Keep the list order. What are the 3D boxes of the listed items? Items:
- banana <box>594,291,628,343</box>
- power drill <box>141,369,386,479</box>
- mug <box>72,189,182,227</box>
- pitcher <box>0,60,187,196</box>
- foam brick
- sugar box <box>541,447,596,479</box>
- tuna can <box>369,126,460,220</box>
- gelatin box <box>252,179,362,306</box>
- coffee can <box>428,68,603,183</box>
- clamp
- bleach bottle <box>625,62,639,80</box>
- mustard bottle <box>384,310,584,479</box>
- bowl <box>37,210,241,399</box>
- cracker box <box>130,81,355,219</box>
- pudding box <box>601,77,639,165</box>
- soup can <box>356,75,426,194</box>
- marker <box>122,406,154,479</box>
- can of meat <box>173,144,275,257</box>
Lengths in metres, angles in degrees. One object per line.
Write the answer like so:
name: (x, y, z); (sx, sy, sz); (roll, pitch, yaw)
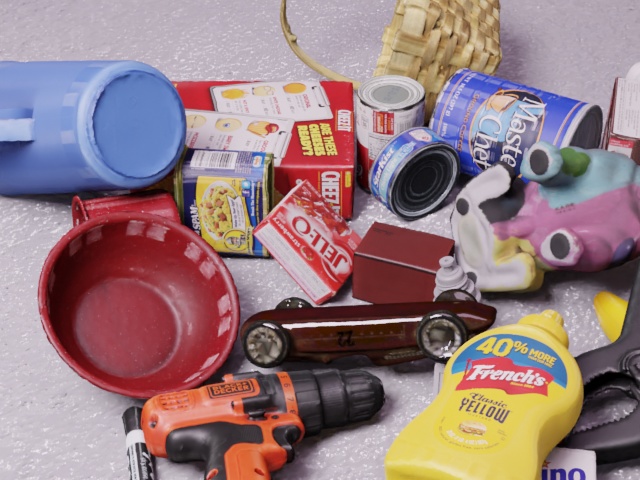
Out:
banana: (0.293, 0.097, 0.838); (0.198, 0.037, 0.069); (26, 31, 30)
power drill: (-0.022, 0.154, 0.734); (0.184, 0.057, 0.188); (-8, 24, -13)
mug: (-0.171, 0.000, 0.948); (0.081, 0.093, 0.117); (-11, 8, -20)
pitcher: (-0.238, -0.101, 0.966); (0.243, 0.145, 0.149); (5, 54, 49)
foam brick: (0.073, 0.025, 0.925); (0.078, 0.051, 0.053); (14, 39, 19)
sugar box: (0.132, 0.207, 0.688); (0.093, 0.048, 0.176); (4, 39, 9)
tuna can: (0.091, -0.063, 1.012); (0.086, 0.086, 0.034); (-21, 44, -24)
gelatin box: (-0.006, 0.001, 0.938); (0.089, 0.030, 0.073); (48, 44, -6)
coffee can: (0.190, -0.102, 1.045); (0.140, 0.103, 0.102); (22, 43, 28)
clamp: (0.250, 0.104, 0.785); (0.209, 0.036, 0.165); (-40, 47, -19)
bleach bottle: (0.422, -0.104, 1.075); (0.102, 0.068, 0.251); (-17, 42, -19)
mustard bottle: (0.127, 0.112, 0.732); (0.096, 0.058, 0.191); (12, 40, 29)
bowl: (-0.148, 0.059, 0.853); (0.162, 0.055, 0.162); (11, 58, -19)
cracker box: (-0.073, -0.091, 1.067); (0.213, 0.072, 0.164); (1, 38, 1)
pudding box: (0.295, -0.093, 1.040); (0.039, 0.090, 0.113); (8, 39, 11)
soup can: (0.069, -0.102, 1.050); (0.068, 0.102, 0.068); (-1, 38, 1)
marker: (-0.130, 0.166, 0.774); (0.020, 0.020, 0.121); (-9, 38, -10)
can of meat: (-0.085, -0.034, 0.968); (0.084, 0.102, 0.057); (3, 33, 3)
